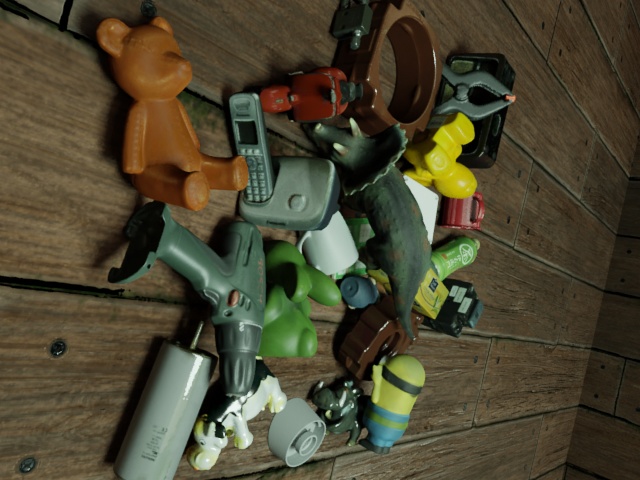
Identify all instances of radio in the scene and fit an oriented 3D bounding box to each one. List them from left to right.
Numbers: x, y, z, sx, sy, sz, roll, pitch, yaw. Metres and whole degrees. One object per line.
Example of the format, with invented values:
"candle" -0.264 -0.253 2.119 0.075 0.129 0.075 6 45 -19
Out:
"radio" 0.309 -0.262 1.101 0.073 0.131 0.229 16 87 -51

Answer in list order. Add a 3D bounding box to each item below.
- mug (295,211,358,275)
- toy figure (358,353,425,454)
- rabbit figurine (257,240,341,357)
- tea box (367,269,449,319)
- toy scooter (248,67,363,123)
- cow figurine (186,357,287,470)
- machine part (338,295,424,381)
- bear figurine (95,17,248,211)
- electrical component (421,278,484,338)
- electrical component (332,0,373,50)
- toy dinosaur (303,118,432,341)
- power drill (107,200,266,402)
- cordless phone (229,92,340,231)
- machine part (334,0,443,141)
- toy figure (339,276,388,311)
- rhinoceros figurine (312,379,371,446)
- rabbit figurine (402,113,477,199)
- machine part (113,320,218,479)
"mug" -0.002 -0.003 0.857 0.109 0.081 0.107 -31 110 -34
"toy figure" 0.130 0.291 0.962 0.082 0.089 0.180 27 78 -67
"rabbit figurine" -0.057 0.080 0.772 0.121 0.159 0.170 7 79 -40
"tea box" 0.174 0.082 1.042 0.068 0.098 0.169 -58 140 -10
"toy scooter" 0.000 -0.205 0.758 0.184 0.135 0.075 -24 115 -45
"cow figurine" -0.129 0.243 0.770 0.167 0.068 0.098 -38 120 -41
"machine part" 0.116 0.186 1.005 0.179 0.056 0.179 -28 139 -28
"bear figurine" -0.163 -0.145 0.597 0.120 0.132 0.195 -35 131 -59
"electrical component" 0.281 0.144 1.167 0.115 0.134 0.058 -57 135 -20
"electrical component" 0.048 -0.337 0.835 0.021 0.063 0.094 25 72 -50
"toy dinosaur" 0.113 -0.018 0.844 0.131 0.192 0.404 -23 93 -1
"power drill" -0.144 0.058 0.655 0.207 0.086 0.232 32 50 -36
"cordless phone" -0.050 -0.108 0.715 0.089 0.147 0.184 -41 129 -46
"machine part" 0.117 -0.283 0.912 0.201 0.087 0.201 23 82 -48
"toy figure" 0.093 0.103 1.000 0.154 0.064 0.058 29 40 -53
"rhinoceros figurine" 0.053 0.316 0.994 0.190 0.073 0.112 31 77 -48
"rabbit figurine" 0.221 -0.137 1.009 0.173 0.162 0.122 41 66 -31
"machine part" -0.194 0.217 0.682 0.079 0.079 0.243 32 75 -48
